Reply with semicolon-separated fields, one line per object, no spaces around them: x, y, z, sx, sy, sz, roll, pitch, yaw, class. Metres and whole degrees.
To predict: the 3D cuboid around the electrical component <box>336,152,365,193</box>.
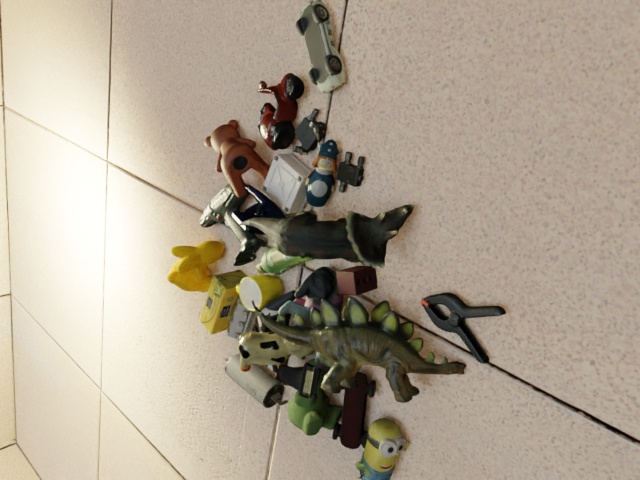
0.068;-0.144;1.185;0.063;0.021;0.094;28;116;35;electrical component

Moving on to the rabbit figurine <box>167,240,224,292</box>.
-0.357;0.058;1.550;0.173;0.162;0.122;-39;59;22;rabbit figurine

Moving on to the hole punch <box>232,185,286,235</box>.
-0.137;-0.069;1.320;0.142;0.115;0.092;37;109;47;hole punch

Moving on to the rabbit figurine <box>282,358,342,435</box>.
-0.015;0.364;1.323;0.159;0.121;0.170;20;101;49;rabbit figurine

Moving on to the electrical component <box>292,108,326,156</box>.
-0.026;-0.242;1.236;0.102;0.045;0.078;-41;72;40;electrical component

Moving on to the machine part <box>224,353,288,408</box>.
-0.183;0.387;1.488;0.244;0.079;0.079;29;117;36;machine part

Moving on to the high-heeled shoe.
-0.099;0.241;1.380;0.145;0.086;0.248;57;136;17;high-heeled shoe

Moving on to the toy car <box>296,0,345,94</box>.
0.002;-0.420;1.168;0.073;0.056;0.201;-18;85;49;toy car

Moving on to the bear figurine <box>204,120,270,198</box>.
-0.219;-0.219;1.389;0.131;0.120;0.196;55;178;-36;bear figurine

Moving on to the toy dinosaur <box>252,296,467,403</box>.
0.066;0.219;1.129;0.472;0.105;0.198;5;86;15;toy dinosaur

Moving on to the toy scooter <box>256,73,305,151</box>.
-0.108;-0.312;1.279;0.135;0.075;0.183;32;116;35;toy scooter

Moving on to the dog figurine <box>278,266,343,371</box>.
0.028;0.192;1.234;0.219;0.108;0.191;42;95;9;dog figurine

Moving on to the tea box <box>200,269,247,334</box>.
-0.263;0.173;1.506;0.068;0.098;0.169;42;126;29;tea box

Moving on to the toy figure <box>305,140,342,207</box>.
0.009;-0.150;1.215;0.058;0.064;0.154;-124;42;-51;toy figure

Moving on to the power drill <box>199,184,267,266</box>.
-0.238;-0.035;1.461;0.232;0.086;0.207;-46;61;41;power drill

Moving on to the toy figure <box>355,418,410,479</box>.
0.133;0.488;1.218;0.089;0.082;0.180;33;122;31;toy figure

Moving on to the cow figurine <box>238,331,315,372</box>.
-0.105;0.258;1.327;0.195;0.085;0.127;0;122;2;cow figurine

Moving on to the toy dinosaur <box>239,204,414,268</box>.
-0.007;-0.009;1.128;0.405;0.192;0.131;1;87;12;toy dinosaur

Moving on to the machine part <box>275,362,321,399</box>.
-0.050;0.325;1.264;0.139;0.039;0.084;-4;80;48;machine part

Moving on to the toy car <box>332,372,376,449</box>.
0.081;0.395;1.258;0.089;0.053;0.202;9;105;19;toy car
